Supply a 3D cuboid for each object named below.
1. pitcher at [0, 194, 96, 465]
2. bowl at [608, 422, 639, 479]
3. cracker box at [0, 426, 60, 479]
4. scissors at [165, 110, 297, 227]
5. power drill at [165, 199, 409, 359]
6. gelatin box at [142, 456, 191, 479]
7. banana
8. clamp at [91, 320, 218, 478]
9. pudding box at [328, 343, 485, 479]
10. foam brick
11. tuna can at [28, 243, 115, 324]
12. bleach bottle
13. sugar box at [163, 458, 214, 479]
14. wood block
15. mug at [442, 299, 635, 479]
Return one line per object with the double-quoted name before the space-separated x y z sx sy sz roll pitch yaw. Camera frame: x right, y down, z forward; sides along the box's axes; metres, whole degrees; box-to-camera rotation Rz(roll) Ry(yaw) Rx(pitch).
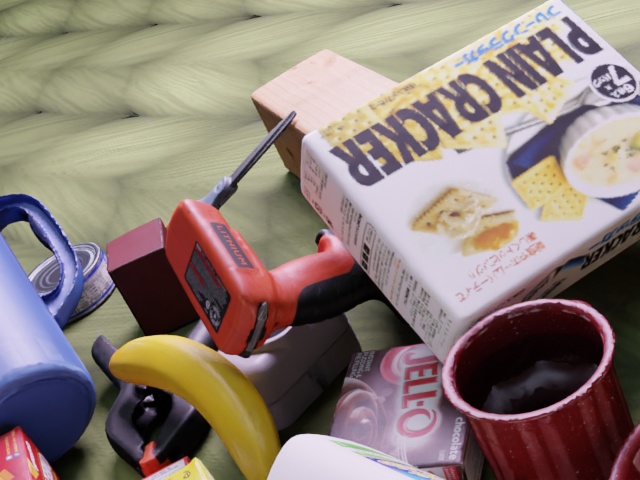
"pitcher" -0.265 0.063 0.832 0.243 0.144 0.149 43 111 37
"bowl" 0.214 0.125 0.475 0.162 0.055 0.162 -20 30 12
"cracker box" -0.254 0.233 0.664 0.213 0.072 0.164 -32 29 -8
"scissors" -0.089 -0.027 0.928 0.202 0.016 0.096 -36 33 37
"power drill" -0.005 0.001 0.723 0.187 0.057 0.184 -10 47 -32
"gelatin box" -0.101 0.184 0.660 0.073 0.030 0.089 -29 30 -2
"banana" -0.080 0.104 0.695 0.198 0.037 0.070 35 101 44
"clamp" -0.108 0.105 0.784 0.120 0.039 0.171 -28 36 3
"pudding box" 0.055 0.110 0.644 0.090 0.039 0.113 -11 33 23
"foam brick" -0.137 0.033 0.883 0.051 0.078 0.053 -24 29 2
"tuna can" -0.233 0.040 0.992 0.086 0.033 0.086 -20 30 12
"bleach bottle" 0.052 0.131 0.453 0.068 0.102 0.251 -69 15 -12
"sugar box" -0.118 0.202 0.581 0.176 0.093 0.048 -31 29 -7
"wood block" 0.026 -0.090 0.935 0.090 0.091 0.206 -32 30 -10
"mug" 0.128 0.084 0.583 0.093 0.081 0.117 -1 38 37
